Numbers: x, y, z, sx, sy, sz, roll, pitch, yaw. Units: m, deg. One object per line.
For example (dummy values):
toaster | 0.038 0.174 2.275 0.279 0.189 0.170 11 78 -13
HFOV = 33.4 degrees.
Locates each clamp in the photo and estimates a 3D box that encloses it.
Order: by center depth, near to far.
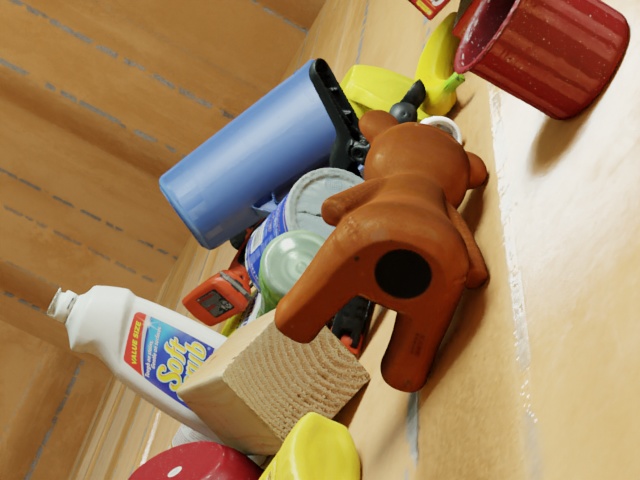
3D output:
clamp | 0.046 -0.008 0.923 0.164 0.036 0.210 92 -167 -68
clamp | 0.037 -0.100 1.055 0.039 0.120 0.171 -38 -33 -44

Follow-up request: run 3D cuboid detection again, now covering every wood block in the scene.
wood block | -0.048 0.125 0.923 0.090 0.090 0.206 -45 4 -20

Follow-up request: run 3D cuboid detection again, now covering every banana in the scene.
banana | 0.123 -0.168 1.063 0.070 0.037 0.197 -44 18 25

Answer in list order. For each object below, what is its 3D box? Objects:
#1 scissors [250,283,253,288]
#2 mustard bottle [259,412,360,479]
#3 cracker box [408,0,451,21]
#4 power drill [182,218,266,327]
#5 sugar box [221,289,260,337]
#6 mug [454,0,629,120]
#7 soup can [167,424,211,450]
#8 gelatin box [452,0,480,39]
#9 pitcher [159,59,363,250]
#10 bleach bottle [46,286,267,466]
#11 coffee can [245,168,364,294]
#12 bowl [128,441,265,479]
scissors | -0.043 0.015 1.370 0.202 0.016 0.096 -53 17 1
mustard bottle | -0.040 0.222 0.790 0.192 0.058 0.096 -57 16 29
cracker box | 0.159 -0.325 1.030 0.214 0.072 0.164 -45 10 20
power drill | -0.098 0.020 1.357 0.185 0.057 0.187 -33 21 53
sugar box | -0.087 0.110 1.342 0.093 0.048 0.176 -65 9 -27
mug | 0.147 -0.135 0.717 0.093 0.081 0.117 -60 11 11
soup can | -0.127 0.224 1.187 0.102 0.068 0.068 -61 10 11
gelatin box | 0.165 -0.243 1.051 0.073 0.030 0.089 -54 10 41
pitcher | -0.061 -0.090 1.269 0.243 0.145 0.149 -36 11 -4
bleach bottle | -0.151 0.123 1.043 0.102 0.250 0.068 -64 10 -8
coffee can | -0.007 0.001 1.070 0.140 0.102 0.102 -44 21 62
bowl | -0.117 0.221 0.921 0.162 0.055 0.162 -18 17 5
